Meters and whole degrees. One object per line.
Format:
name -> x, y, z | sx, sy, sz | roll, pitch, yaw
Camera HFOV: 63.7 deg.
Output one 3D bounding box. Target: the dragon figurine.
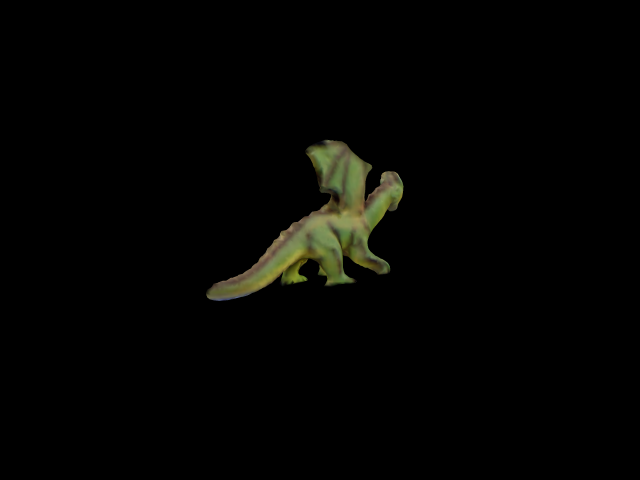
dragon figurine -> 0.003, -0.043, 0.850 | 0.412, 0.241, 0.122 | -7, 10, -40
